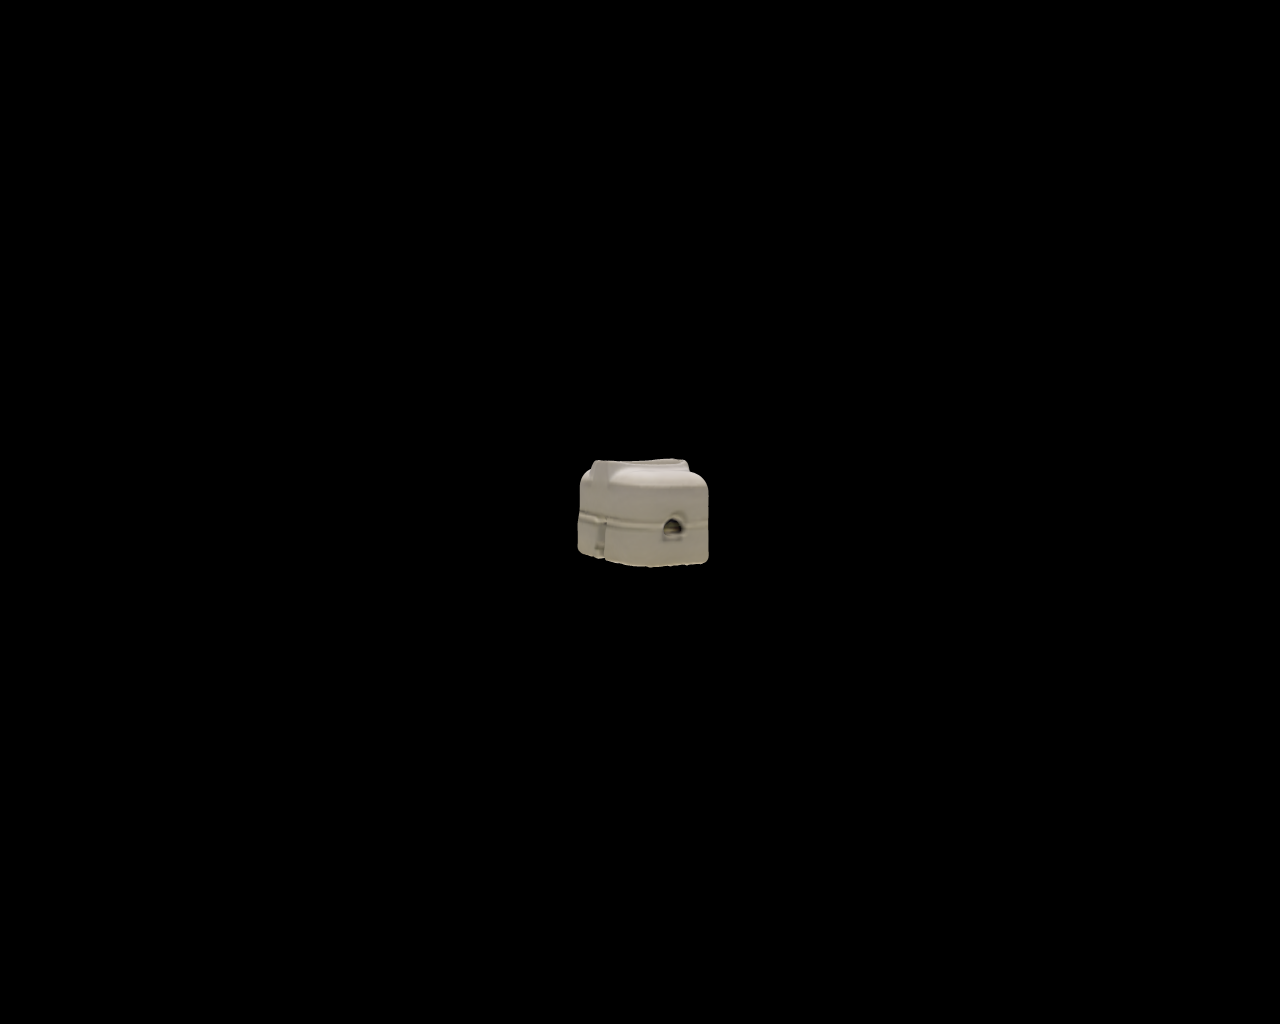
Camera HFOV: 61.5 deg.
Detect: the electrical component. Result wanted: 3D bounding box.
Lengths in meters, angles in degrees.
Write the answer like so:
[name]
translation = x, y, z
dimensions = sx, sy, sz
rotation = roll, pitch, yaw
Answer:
[electrical component]
translation = 0.001, -0.003, 0.650
dimensions = 0.054, 0.059, 0.095
rotation = -2, 5, -24
